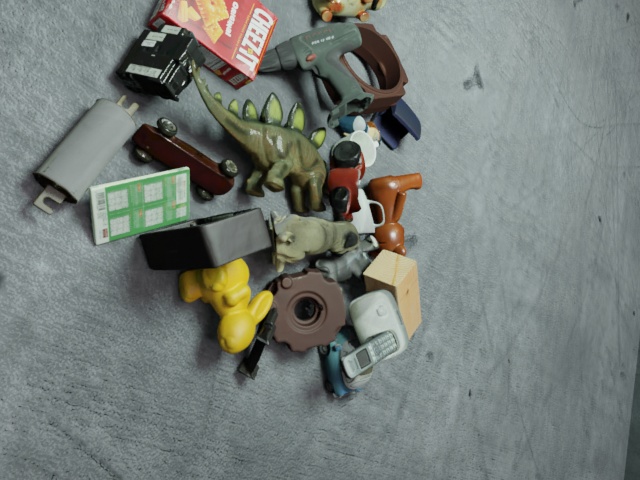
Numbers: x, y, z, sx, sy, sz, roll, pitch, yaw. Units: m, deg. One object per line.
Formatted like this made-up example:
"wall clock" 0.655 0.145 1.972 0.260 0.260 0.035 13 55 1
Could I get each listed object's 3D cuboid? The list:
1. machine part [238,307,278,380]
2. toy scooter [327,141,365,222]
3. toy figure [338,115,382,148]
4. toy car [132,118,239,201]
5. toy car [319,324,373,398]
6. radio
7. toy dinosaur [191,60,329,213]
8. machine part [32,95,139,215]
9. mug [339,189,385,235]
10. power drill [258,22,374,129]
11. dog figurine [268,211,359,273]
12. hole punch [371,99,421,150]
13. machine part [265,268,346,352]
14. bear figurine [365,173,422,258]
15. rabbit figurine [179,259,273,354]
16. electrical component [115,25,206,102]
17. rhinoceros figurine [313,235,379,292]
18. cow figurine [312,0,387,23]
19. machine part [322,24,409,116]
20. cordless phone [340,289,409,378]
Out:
"machine part" -0.116 0.202 1.045 0.039 0.084 0.138 22 107 -9
"toy scooter" 0.059 -0.113 1.158 0.135 0.075 0.184 68 27 -57
"toy figure" 0.098 -0.263 1.293 0.154 0.058 0.064 26 115 -35
"toy car" -0.244 -0.148 0.985 0.202 0.089 0.053 33 34 -31
"toy car" 0.068 0.271 1.197 0.109 0.103 0.161 0 85 -38
"radio" -0.197 0.000 0.920 0.131 0.230 0.073 -22 103 -41
"toy dinosaur" -0.088 -0.181 1.082 0.471 0.105 0.198 26 66 -51
"machine part" -0.381 -0.146 0.878 0.079 0.079 0.243 43 63 -29
"mug" 0.092 -0.065 1.241 0.081 0.110 0.107 0 81 -77
"power drill" 0.001 -0.340 1.125 0.232 0.086 0.207 -28 76 -3
"dog figurine" -0.003 -0.007 1.087 0.191 0.172 0.121 -5 100 -8
"hole punch" 0.203 -0.308 1.362 0.142 0.092 0.116 36 61 -28
"machine part" -0.031 0.145 1.113 0.179 0.056 0.179 -1 94 -13
"bear figurine" 0.179 -0.058 1.302 0.132 0.120 0.195 -16 99 -42
"rabbit figurine" -0.169 0.126 1.006 0.162 0.122 0.173 9 59 -61
"electrical component" -0.274 -0.317 0.949 0.134 0.115 0.058 -63 159 -19
"rhinoceros figurine" 0.059 0.049 1.224 0.190 0.073 0.112 -26 102 -36
"cow figurine" 0.071 -0.567 1.263 0.195 0.127 0.085 -11 136 -24
"machine part" 0.097 -0.399 1.249 0.201 0.087 0.201 -18 82 -39
"cordless phone" 0.091 0.195 1.118 0.184 0.089 0.146 -22 92 -44
